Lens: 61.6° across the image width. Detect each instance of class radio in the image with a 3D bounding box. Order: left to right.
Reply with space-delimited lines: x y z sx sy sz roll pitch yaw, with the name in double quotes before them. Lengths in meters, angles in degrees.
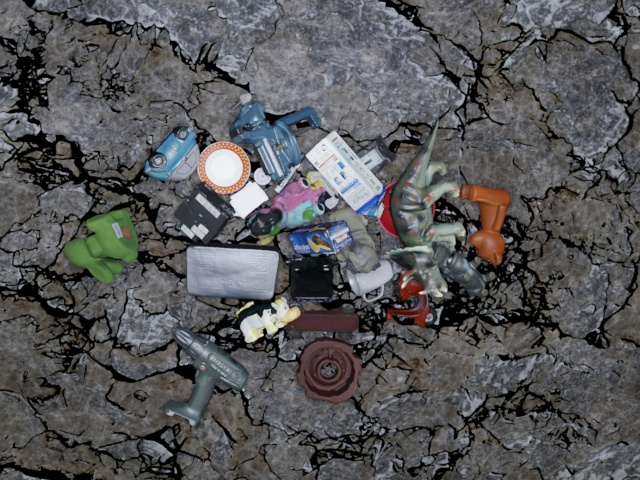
"radio" -0.220 0.078 1.355 0.230 0.073 0.131 4 97 -5

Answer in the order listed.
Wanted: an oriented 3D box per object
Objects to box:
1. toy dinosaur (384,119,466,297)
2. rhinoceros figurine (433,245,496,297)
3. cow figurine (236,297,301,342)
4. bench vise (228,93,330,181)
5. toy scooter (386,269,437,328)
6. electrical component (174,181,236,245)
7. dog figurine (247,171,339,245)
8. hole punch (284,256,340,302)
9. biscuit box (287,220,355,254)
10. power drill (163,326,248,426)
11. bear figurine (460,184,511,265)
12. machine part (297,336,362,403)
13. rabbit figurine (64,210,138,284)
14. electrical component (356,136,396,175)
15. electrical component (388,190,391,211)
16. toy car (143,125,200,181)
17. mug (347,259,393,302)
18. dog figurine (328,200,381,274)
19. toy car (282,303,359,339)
"toy dinosaur" 0.233 -0.070 1.292 0.192 0.131 0.404 -13 96 -8
"rhinoceros figurine" 0.369 0.078 1.406 0.190 0.112 0.073 36 74 -21
"cow figurine" -0.131 0.187 1.359 0.167 0.068 0.098 -28 85 21
"bench vise" -0.094 -0.271 1.312 0.241 0.129 0.223 -29 89 -23
"toy scooter" 0.231 0.151 1.413 0.135 0.075 0.183 -12 102 -5
"electrical component" -0.288 -0.059 1.319 0.115 0.058 0.134 46 118 -1
"dog figurine" -0.078 -0.073 1.342 0.219 0.191 0.108 -29 93 30
"hole punch" -0.020 0.106 1.380 0.142 0.092 0.116 0 71 3
"biscuit box" -0.003 -0.004 1.303 0.063 0.203 0.059 -30 102 -28
"power drill" -0.318 0.355 1.378 0.232 0.086 0.207 30 85 -11
"bear figurine" 0.422 -0.039 1.393 0.132 0.120 0.195 10 101 -3
"machine part" 0.022 0.341 1.419 0.179 0.056 0.179 -1 95 -6
"rabbit figurine" -0.533 0.020 1.310 0.170 0.121 0.159 -21 106 15
"electrical component" 0.126 -0.201 1.369 0.075 0.048 0.119 49 129 -7
"electrical component" 0.202 -0.084 1.351 0.094 0.021 0.063 39 91 -10
"toy car" -0.346 -0.198 1.300 0.103 0.109 0.161 44 82 -22
"mug" 0.137 0.101 1.394 0.107 0.081 0.109 -21 94 -12
"dog figurine" 0.083 -0.010 1.319 0.121 0.190 0.172 -31 97 -2
"toy car" 0.000 0.209 1.402 0.202 0.053 0.089 1 110 0
